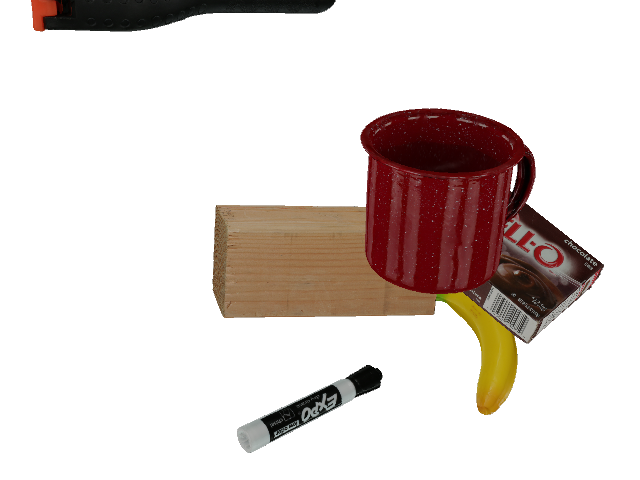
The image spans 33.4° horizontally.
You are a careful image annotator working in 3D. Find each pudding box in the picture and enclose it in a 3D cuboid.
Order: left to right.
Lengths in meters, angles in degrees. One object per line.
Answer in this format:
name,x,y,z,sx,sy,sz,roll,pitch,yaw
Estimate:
pudding box,0.154,0.017,0.856,0.089,0.113,0.039,-35,-23,-31

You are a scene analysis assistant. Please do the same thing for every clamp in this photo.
clamp,-0.089,-0.151,0.625,0.171,0.039,0.120,-9,23,-24

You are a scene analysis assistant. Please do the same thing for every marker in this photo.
marker,-0.004,0.117,0.755,0.120,0.020,0.020,-22,12,-32

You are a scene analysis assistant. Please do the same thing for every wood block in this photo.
wood block,0.004,0.019,1.036,0.206,0.091,0.090,1,16,-13

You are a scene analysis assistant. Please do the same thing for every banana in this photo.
banana,0.174,0.110,1.138,0.069,0.037,0.198,-24,34,3

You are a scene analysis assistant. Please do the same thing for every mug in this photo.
mug,0.078,-0.025,0.631,0.117,0.081,0.093,-17,35,-29
